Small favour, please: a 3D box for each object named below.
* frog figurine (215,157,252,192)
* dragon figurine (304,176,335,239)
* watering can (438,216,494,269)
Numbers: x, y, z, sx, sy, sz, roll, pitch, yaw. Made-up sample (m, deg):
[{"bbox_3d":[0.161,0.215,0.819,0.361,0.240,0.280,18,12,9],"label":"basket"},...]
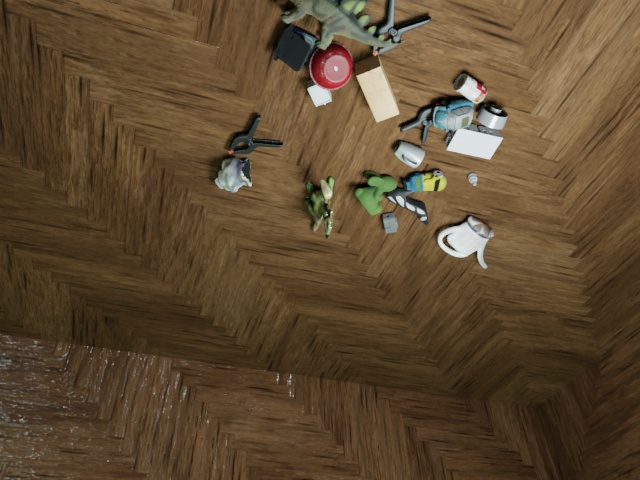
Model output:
[{"bbox_3d":[-0.363,-0.259,2.063,0.159,0.124,0.136,-9,103,20],"label":"frog figurine"},{"bbox_3d":[0.007,-0.108,2.141,0.122,0.249,0.400,-2,134,-6],"label":"dragon figurine"},{"bbox_3d":[0.709,0.012,2.379,0.345,0.106,0.220,25,129,-24],"label":"watering can"}]
